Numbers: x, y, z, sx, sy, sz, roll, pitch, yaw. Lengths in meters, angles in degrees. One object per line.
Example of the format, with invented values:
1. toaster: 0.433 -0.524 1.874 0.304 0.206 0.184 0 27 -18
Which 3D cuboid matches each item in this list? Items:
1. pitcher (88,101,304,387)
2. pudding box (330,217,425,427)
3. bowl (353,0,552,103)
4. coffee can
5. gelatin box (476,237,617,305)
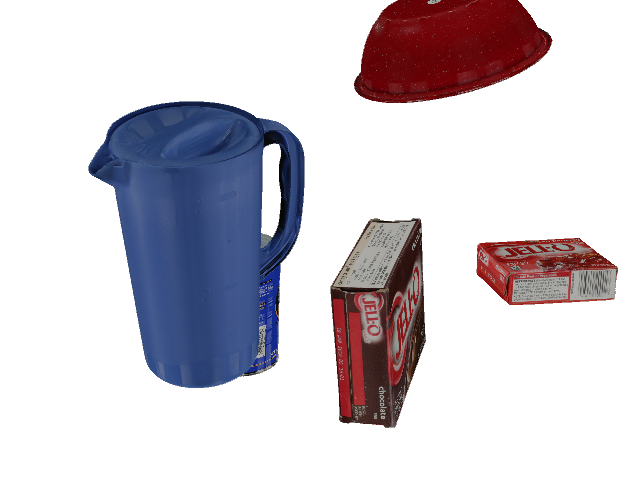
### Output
1. pitcher: -0.103 0.005 0.954 0.149 0.243 0.144 9 32 16
2. pudding box: 0.038 0.046 0.653 0.039 0.090 0.113 2 23 13
3. bowl: 0.098 -0.166 0.851 0.162 0.055 0.162 -14 24 6
4. coffee can: -0.097 0.071 1.227 0.103 0.140 0.103 2 21 -1
5. gelatin box: 0.174 0.023 0.831 0.089 0.030 0.073 -2 18 -10
